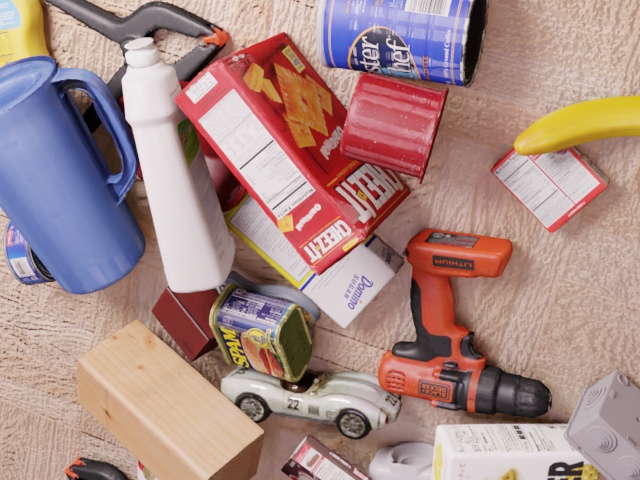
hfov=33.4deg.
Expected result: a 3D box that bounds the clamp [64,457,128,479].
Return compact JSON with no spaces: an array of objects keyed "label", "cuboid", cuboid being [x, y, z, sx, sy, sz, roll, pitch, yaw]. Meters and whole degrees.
[{"label":"clamp","cuboid":[-0.239,0.326,1.324,0.171,0.039,0.120,43,116,2]}]

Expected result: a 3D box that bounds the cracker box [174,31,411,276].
[{"label":"cracker box","cuboid":[-0.018,-0.090,1.033,0.072,0.164,0.213,-38,92,28]}]

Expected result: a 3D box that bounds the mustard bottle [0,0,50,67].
[{"label":"mustard bottle","cuboid":[-0.345,-0.231,1.162,0.096,0.058,0.191,-3,107,26]}]

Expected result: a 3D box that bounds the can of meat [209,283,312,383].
[{"label":"can of meat","cuboid":[-0.060,0.101,1.138,0.084,0.057,0.102,14,144,25]}]

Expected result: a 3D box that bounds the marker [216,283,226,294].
[{"label":"marker","cuboid":[-0.107,0.053,1.195,0.020,0.020,0.121,-12,103,23]}]

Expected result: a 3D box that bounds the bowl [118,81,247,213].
[{"label":"bowl","cuboid":[-0.131,-0.107,1.112,0.162,0.055,0.162,19,135,20]}]

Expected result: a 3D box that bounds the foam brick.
[{"label":"foam brick","cuboid":[-0.139,0.085,1.186,0.078,0.051,0.053,50,135,10]}]

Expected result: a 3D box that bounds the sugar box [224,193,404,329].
[{"label":"sugar box","cuboid":[-0.007,0.001,1.127,0.176,0.048,0.093,41,118,-1]}]

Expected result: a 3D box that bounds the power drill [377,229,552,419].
[{"label":"power drill","cuboid":[0.152,0.089,1.091,0.185,0.057,0.188,8,110,17]}]

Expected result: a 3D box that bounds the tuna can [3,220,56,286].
[{"label":"tuna can","cuboid":[-0.322,0.008,1.220,0.034,0.086,0.086,-8,105,20]}]

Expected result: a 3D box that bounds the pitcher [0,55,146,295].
[{"label":"pitcher","cuboid":[-0.273,-0.065,1.125,0.149,0.144,0.242,17,142,47]}]

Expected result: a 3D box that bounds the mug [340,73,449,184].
[{"label":"mug","cuboid":[0.068,-0.105,0.999,0.081,0.117,0.093,16,86,6]}]

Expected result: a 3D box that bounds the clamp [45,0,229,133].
[{"label":"clamp","cuboid":[-0.196,-0.190,1.134,0.210,0.036,0.164,2,109,19]}]

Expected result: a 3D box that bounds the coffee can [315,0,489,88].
[{"label":"coffee can","cuboid":[0.078,-0.202,0.994,0.140,0.102,0.103,11,111,16]}]

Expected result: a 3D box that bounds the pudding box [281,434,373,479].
[{"label":"pudding box","cuboid":[0.006,0.261,1.180,0.090,0.039,0.113,35,158,5]}]

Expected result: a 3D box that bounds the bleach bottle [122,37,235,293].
[{"label":"bleach bottle","cuboid":[-0.143,-0.077,1.046,0.068,0.102,0.251,-8,118,6]}]

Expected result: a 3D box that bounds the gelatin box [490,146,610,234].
[{"label":"gelatin box","cuboid":[0.222,-0.063,1.030,0.089,0.030,0.073,46,117,2]}]

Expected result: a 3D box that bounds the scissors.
[{"label":"scissors","cuboid":[-0.078,0.043,1.147,0.201,0.016,0.096,41,148,-12]}]

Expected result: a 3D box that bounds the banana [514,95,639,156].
[{"label":"banana","cuboid":[0.279,-0.103,0.973,0.198,0.069,0.037,3,137,11]}]

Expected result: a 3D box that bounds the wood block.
[{"label":"wood block","cuboid":[-0.168,0.197,1.183,0.206,0.090,0.091,38,141,22]}]

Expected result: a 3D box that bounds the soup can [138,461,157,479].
[{"label":"soup can","cuboid":[-0.183,0.263,1.267,0.068,0.068,0.102,10,112,16]}]
